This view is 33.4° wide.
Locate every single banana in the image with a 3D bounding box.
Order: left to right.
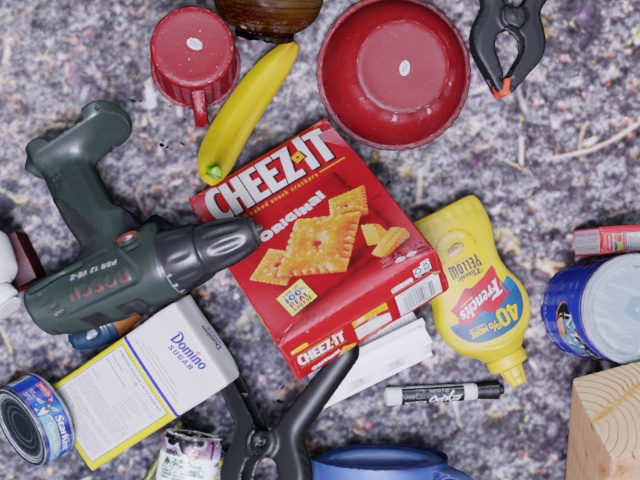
[{"bbox_3d":[-0.076,-0.118,1.052,0.037,0.070,0.197,44,51,-27],"label":"banana"}]

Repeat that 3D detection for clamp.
[{"bbox_3d":[-0.038,0.183,0.987,0.165,0.036,0.210,-9,72,27],"label":"clamp"},{"bbox_3d":[0.205,-0.233,1.101,0.120,0.039,0.171,-3,92,1],"label":"clamp"}]

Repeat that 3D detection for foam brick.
[{"bbox_3d":[-0.316,0.032,1.041,0.078,0.051,0.053,-26,89,-5],"label":"foam brick"}]

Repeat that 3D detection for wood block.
[{"bbox_3d":[0.286,0.214,0.989,0.090,0.206,0.090,-14,44,-4],"label":"wood block"}]

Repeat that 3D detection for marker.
[{"bbox_3d":[0.126,0.155,1.078,0.121,0.020,0.020,-3,86,-5],"label":"marker"}]

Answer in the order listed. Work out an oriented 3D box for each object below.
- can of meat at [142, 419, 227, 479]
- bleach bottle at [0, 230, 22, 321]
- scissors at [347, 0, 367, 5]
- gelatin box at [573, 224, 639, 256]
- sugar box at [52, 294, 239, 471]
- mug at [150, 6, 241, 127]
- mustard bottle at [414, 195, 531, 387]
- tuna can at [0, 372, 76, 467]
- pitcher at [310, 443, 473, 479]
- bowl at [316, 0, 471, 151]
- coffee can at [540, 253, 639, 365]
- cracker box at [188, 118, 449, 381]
[{"bbox_3d":[-0.128,0.240,1.038,0.084,0.057,0.102,32,85,-4],"label":"can of meat"},{"bbox_3d":[-0.371,-0.016,0.998,0.102,0.068,0.251,-43,72,-6],"label":"bleach bottle"},{"bbox_3d":[-0.003,-0.302,1.102,0.201,0.016,0.096,14,85,-2],"label":"scissors"},{"bbox_3d":[0.301,0.001,1.065,0.073,0.089,0.030,-2,88,-4],"label":"gelatin box"},{"bbox_3d":[-0.170,0.136,1.015,0.176,0.048,0.093,-33,90,17],"label":"sugar box"},{"bbox_3d":[-0.123,-0.170,1.052,0.093,0.081,0.117,-4,86,-4],"label":"mug"},{"bbox_3d":[0.155,0.059,1.067,0.096,0.058,0.191,-27,89,-7],"label":"mustard bottle"},{"bbox_3d":[-0.272,0.172,1.016,0.033,0.086,0.086,-29,88,-40],"label":"tuna can"},{"bbox_3d":[0.066,0.318,1.005,0.144,0.149,0.243,-1,89,-15],"label":"pitcher"},{"bbox_3d":[0.079,-0.171,1.072,0.162,0.055,0.162,0,92,-5],"label":"bowl"},{"bbox_3d":[0.282,0.068,1.033,0.102,0.140,0.103,0,86,-4],"label":"coffee can"},{"bbox_3d":[-0.007,0.001,0.998,0.164,0.072,0.214,-31,51,-6],"label":"cracker box"}]
